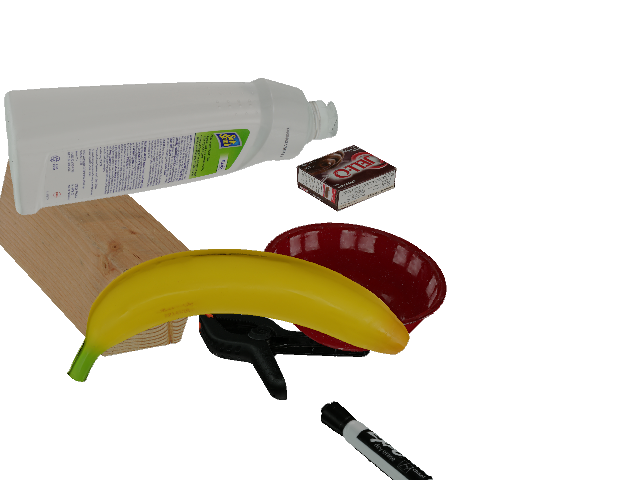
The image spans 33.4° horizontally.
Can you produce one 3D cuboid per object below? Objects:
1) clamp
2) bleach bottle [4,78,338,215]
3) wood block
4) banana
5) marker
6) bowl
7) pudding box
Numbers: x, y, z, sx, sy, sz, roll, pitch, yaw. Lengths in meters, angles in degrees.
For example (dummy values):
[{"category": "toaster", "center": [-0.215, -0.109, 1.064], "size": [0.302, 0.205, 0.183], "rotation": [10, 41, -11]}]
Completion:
[{"category": "clamp", "center": [-0.070, 0.125, 1.245], "size": [0.210, 0.036, 0.164], "rotation": [13, 21, 29]}, {"category": "bleach bottle", "center": [-0.111, -0.079, 0.825], "size": [0.250, 0.068, 0.103], "rotation": [-7, -28, -17]}, {"category": "wood block", "center": [-0.211, 0.007, 0.995], "size": [0.090, 0.091, 0.206], "rotation": [-6, 34, -45]}, {"category": "banana", "center": [-0.047, 0.037, 0.614], "size": [0.197, 0.070, 0.037], "rotation": [-4, 20, -6]}, {"category": "marker", "center": [0.042, 0.150, 0.752], "size": [0.020, 0.020, 0.121], "rotation": [0, 25, -45]}, {"category": "bowl", "center": [0.025, 0.048, 0.931], "size": [0.162, 0.055, 0.162], "rotation": [7, 30, -5]}, {"category": "pudding box", "center": [0.037, -0.089, 1.500], "size": [0.113, 0.039, 0.090], "rotation": [-25, 40, -33]}]
